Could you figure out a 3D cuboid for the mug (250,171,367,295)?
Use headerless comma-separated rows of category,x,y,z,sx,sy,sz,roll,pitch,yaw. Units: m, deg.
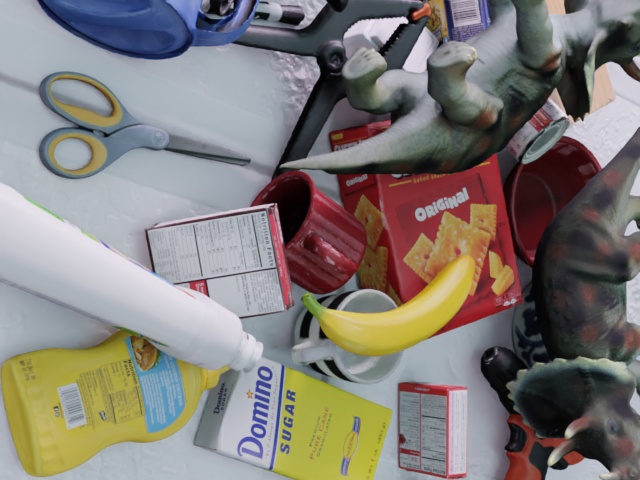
mug,-0.006,0.001,0.951,0.081,0.117,0.093,34,88,-35

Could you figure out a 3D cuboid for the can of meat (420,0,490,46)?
can of meat,0.137,-0.223,1.070,0.057,0.102,0.084,-11,98,-8

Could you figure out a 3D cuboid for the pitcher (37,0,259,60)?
pitcher,-0.122,-0.275,0.867,0.149,0.145,0.242,38,63,-47

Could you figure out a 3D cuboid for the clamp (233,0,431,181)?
clamp,0.001,-0.170,0.967,0.210,0.036,0.164,-36,110,-3

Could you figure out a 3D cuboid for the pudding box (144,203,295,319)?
pudding box,-0.084,0.022,0.897,0.039,0.113,0.090,-31,112,-79

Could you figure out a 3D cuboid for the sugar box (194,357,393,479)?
sugar box,-0.021,0.170,0.972,0.176,0.048,0.093,26,73,-33

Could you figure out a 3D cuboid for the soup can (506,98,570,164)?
soup can,0.199,-0.137,1.100,0.068,0.069,0.102,-27,68,-34

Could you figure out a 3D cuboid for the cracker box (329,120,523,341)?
cracker box,0.110,-0.018,1.059,0.163,0.072,0.214,-14,96,-36

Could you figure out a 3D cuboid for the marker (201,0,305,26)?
marker,-0.065,-0.211,0.973,0.120,0.020,0.020,0,88,-36

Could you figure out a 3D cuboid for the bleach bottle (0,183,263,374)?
bleach bottle,-0.158,0.039,0.825,0.250,0.103,0.068,29,82,-24

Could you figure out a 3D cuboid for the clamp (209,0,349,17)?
clamp,-0.050,-0.267,0.952,0.120,0.039,0.171,-9,64,-13

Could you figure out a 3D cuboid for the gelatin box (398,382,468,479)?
gelatin box,0.111,0.186,1.049,0.030,0.073,0.089,2,87,-36

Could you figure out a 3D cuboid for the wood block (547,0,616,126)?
wood block,0.229,-0.227,1.143,0.090,0.090,0.206,-28,104,-32

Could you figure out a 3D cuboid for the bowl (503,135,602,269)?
bowl,0.248,-0.032,1.169,0.161,0.055,0.162,2,87,-36

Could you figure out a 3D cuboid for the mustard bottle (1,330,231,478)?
mustard bottle,-0.155,0.120,0.868,0.191,0.058,0.096,-13,86,-35

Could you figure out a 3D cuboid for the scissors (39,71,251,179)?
scissors,-0.153,-0.072,0.906,0.201,0.016,0.096,29,73,-31

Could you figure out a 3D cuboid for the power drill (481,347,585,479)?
power drill,0.198,0.229,1.120,0.184,0.057,0.187,46,64,-25

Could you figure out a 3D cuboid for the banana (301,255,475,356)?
banana,0.074,0.063,0.951,0.197,0.037,0.069,-12,95,-37
